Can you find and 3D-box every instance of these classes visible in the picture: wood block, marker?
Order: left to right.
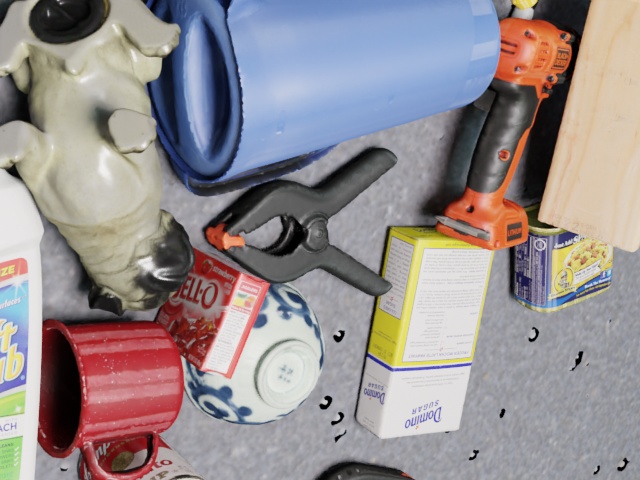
[{"bbox_3d":[0.161,-0.167,0.903,0.020,0.020,0.121,21,92,-37],"label":"marker"},{"bbox_3d":[0.256,-0.108,0.884,0.090,0.090,0.206,-41,145,-51],"label":"wood block"}]

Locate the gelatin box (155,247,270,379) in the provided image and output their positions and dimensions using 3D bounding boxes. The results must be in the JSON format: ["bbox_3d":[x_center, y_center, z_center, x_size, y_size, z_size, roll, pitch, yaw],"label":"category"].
[{"bbox_3d":[-0.080,0.049,0.761,0.030,0.089,0.073,22,91,-35],"label":"gelatin box"}]

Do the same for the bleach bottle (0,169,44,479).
[{"bbox_3d":[-0.230,0.058,0.681,0.102,0.068,0.251,-3,104,-34],"label":"bleach bottle"}]

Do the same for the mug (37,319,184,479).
[{"bbox_3d":[-0.143,0.108,0.728,0.081,0.093,0.117,-2,63,-39],"label":"mug"}]

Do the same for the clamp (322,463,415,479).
[{"bbox_3d":[-0.002,0.259,0.912,0.209,0.036,0.164,-14,112,-31],"label":"clamp"}]

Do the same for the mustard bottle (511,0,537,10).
[{"bbox_3d":[0.117,-0.252,0.798,0.058,0.096,0.191,-47,125,-13],"label":"mustard bottle"}]

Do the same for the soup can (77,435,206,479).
[{"bbox_3d":[-0.123,0.179,0.764,0.068,0.102,0.068,-11,110,-31],"label":"soup can"}]

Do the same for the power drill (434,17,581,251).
[{"bbox_3d":[0.165,-0.090,0.886,0.184,0.057,0.188,-10,117,-58],"label":"power drill"}]

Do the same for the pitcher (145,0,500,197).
[{"bbox_3d":[0.003,-0.120,0.753,0.242,0.149,0.145,-16,97,-33],"label":"pitcher"}]

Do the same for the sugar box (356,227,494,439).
[{"bbox_3d":[0.090,0.079,0.915,0.093,0.048,0.176,2,107,-35],"label":"sugar box"}]

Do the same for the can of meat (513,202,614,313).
[{"bbox_3d":[0.223,0.011,0.977,0.101,0.058,0.084,-17,115,-29],"label":"can of meat"}]

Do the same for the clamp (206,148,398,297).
[{"bbox_3d":[-0.005,0.001,0.828,0.171,0.039,0.120,-15,102,-29],"label":"clamp"}]
